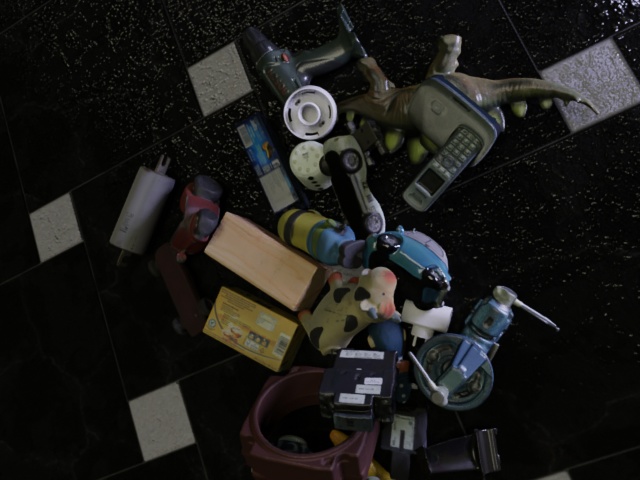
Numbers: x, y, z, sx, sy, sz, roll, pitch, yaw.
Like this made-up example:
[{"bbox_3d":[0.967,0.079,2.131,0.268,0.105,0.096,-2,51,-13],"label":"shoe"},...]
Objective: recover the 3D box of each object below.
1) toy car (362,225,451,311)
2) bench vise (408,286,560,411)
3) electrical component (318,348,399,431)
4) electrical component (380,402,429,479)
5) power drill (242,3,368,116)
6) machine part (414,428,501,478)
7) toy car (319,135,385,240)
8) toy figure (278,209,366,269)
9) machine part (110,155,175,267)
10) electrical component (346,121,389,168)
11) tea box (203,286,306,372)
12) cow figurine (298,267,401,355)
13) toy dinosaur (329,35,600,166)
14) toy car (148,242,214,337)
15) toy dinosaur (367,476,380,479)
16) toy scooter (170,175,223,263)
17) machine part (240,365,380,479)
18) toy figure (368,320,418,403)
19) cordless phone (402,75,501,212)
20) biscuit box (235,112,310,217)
[{"bbox_3d":[0.156,0.036,0.898,0.162,0.109,0.103,31,53,25],"label":"toy car"},{"bbox_3d":[0.219,0.174,0.800,0.129,0.240,0.223,47,114,14],"label":"bench vise"},{"bbox_3d":[0.060,0.229,0.827,0.115,0.134,0.058,-1,120,16],"label":"electrical component"},{"bbox_3d":[0.141,0.331,0.892,0.075,0.047,0.119,-1,82,18],"label":"electrical component"},{"bbox_3d":[-0.027,-0.360,1.029,0.207,0.086,0.232,-27,77,9],"label":"power drill"},{"bbox_3d":[0.220,0.340,0.849,0.139,0.039,0.084,-1,86,-11],"label":"machine part"},{"bbox_3d":[0.059,-0.083,0.938,0.074,0.056,0.201,-3,112,54],"label":"toy car"},{"bbox_3d":[-0.001,-0.006,0.940,0.180,0.089,0.082,31,94,48],"label":"toy figure"},{"bbox_3d":[-0.362,-0.059,1.096,0.079,0.079,0.243,23,89,20],"label":"machine part"},{"bbox_3d":[0.080,-0.175,0.931,0.063,0.021,0.094,-40,68,40],"label":"electrical component"},{"bbox_3d":[-0.118,0.162,0.990,0.170,0.068,0.098,25,90,20],"label":"tea box"},{"bbox_3d":[0.053,0.117,0.888,0.195,0.085,0.127,-50,44,27],"label":"cow figurine"},{"bbox_3d":[0.211,-0.236,0.926,0.472,0.105,0.198,-6,88,27],"label":"toy dinosaur"},{"bbox_3d":[-0.269,0.094,1.057,0.089,0.053,0.202,-36,69,12],"label":"toy car"},{"bbox_3d":[0.000,0.474,0.814,0.131,0.192,0.404,48,127,7],"label":"toy dinosaur"},{"bbox_3d":[-0.241,-0.034,1.033,0.135,0.075,0.184,-56,27,27],"label":"toy scooter"},{"bbox_3d":[-0.012,0.300,0.864,0.202,0.201,0.087,5,121,18],"label":"machine part"},{"bbox_3d":[0.122,0.197,0.913,0.064,0.057,0.154,-14,81,18],"label":"toy figure"},{"bbox_3d":[0.175,-0.148,0.849,0.147,0.089,0.184,43,108,8],"label":"cordless phone"},{"bbox_3d":[-0.092,-0.142,1.028,0.059,0.062,0.202,-28,74,13],"label":"biscuit box"}]
